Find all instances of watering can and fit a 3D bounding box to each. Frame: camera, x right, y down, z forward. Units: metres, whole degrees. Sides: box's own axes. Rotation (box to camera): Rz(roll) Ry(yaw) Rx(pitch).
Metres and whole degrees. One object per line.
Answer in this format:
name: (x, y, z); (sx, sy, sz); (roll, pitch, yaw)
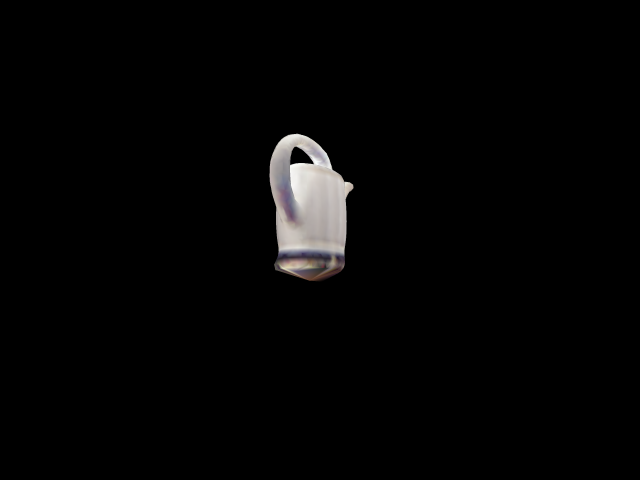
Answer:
watering can: (0.003, -0.043, 0.850); (0.104, 0.226, 0.345); (-4, -9, 20)
